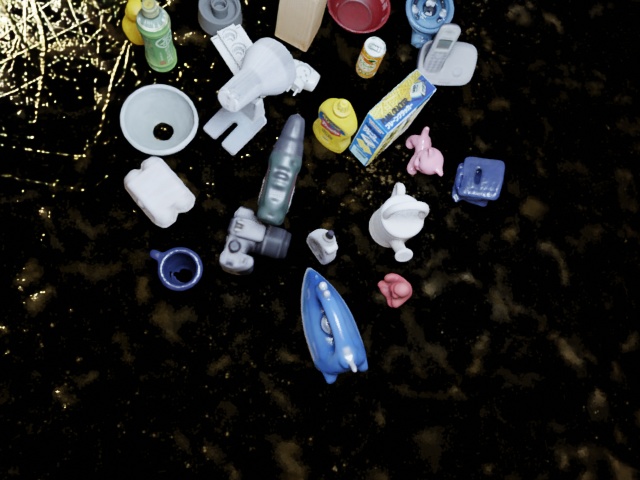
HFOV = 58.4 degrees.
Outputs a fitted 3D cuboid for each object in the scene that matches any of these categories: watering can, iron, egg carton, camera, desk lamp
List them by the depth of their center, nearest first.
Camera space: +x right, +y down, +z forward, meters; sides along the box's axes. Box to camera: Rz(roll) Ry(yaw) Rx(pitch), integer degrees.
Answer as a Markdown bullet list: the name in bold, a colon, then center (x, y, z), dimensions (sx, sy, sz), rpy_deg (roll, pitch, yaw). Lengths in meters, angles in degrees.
- **iron**: center (0.024, 0.172, 1.229), dimensions (0.119, 0.141, 0.258), rpy_deg (-19, 82, -12)
- **camera**: center (-0.138, 0.009, 1.257), dimensions (0.137, 0.100, 0.143), rpy_deg (16, 76, -5)
- **egg carton**: center (-0.355, -0.105, 1.263), dimensions (0.107, 0.069, 0.150), rpy_deg (-42, 87, -14)
- **desk lamp**: center (-0.156, -0.317, 1.265), dimensions (0.118, 0.213, 0.203), rpy_deg (40, 75, 1)
- **watering can**: center (0.182, -0.042, 1.271), dimensions (0.101, 0.194, 0.173), rpy_deg (-20, 82, -12)

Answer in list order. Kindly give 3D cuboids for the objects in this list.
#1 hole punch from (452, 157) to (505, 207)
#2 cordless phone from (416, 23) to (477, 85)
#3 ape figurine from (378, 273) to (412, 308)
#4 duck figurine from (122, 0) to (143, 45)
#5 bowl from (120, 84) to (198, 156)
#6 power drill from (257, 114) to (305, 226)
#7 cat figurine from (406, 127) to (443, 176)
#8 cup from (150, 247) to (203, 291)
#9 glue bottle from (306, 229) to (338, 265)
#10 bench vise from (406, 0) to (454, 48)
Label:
- **hole punch**: center (0.380, -0.142, 1.377), dimensions (0.101, 0.091, 0.109), rpy_deg (16, 76, -5)
- **cordless phone**: center (0.321, -0.454, 1.384), dimensions (0.148, 0.185, 0.094), rpy_deg (-1, 78, -9)
- **ape figurine**: center (0.176, 0.113, 1.291), dimensions (0.076, 0.092, 0.078), rpy_deg (11, 77, -6)
- **duck figurine**: center (-0.423, -0.515, 1.329), dimensions (0.077, 0.086, 0.104), rpy_deg (-9, 80, -11)
- **bowl**: center (-0.359, -0.260, 1.292), dimensions (0.167, 0.074, 0.167), rpy_deg (2, 78, -9)
- **power drill**: center (-0.086, -0.134, 1.240), dimensions (0.075, 0.208, 0.230), rpy_deg (14, 76, -5)
- **cat figurine**: center (0.253, -0.204, 1.356), dimensions (0.067, 0.117, 0.128), rpy_deg (-1, 78, -9)
- **cup**: center (-0.307, 0.062, 1.223), dimensions (0.118, 0.095, 0.092), rpy_deg (29, 75, -2)
- **glue bottle**: center (0.011, 0.004, 1.245), dimensions (0.037, 0.173, 0.078), rpy_deg (-31, 84, -13)
- **bench vise**: center (0.262, -0.606, 1.388), dimensions (0.121, 0.219, 0.207), rpy_deg (-13, 80, -11)
